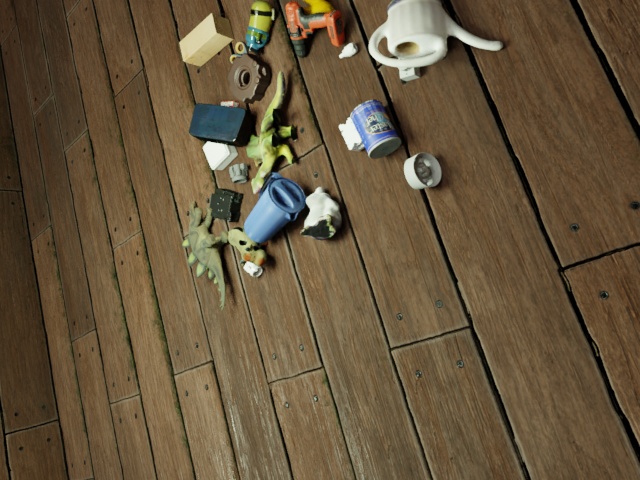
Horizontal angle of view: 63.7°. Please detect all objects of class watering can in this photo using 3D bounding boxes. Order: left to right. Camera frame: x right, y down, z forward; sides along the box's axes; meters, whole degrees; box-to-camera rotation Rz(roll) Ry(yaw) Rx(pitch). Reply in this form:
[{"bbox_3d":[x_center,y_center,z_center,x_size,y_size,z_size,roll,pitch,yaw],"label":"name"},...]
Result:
[{"bbox_3d":[0.305,-0.569,1.395,0.347,0.102,0.228,-3,70,12],"label":"watering can"}]

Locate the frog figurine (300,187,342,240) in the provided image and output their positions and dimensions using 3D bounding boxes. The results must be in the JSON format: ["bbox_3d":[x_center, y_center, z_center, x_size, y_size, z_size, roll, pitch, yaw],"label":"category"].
[{"bbox_3d":[0.005,-0.083,1.643,0.135,0.122,0.163,-51,25,35],"label":"frog figurine"}]

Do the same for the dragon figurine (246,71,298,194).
[{"bbox_3d":[-0.194,-0.361,1.796,0.241,0.122,0.414,-12,73,45],"label":"dragon figurine"}]
